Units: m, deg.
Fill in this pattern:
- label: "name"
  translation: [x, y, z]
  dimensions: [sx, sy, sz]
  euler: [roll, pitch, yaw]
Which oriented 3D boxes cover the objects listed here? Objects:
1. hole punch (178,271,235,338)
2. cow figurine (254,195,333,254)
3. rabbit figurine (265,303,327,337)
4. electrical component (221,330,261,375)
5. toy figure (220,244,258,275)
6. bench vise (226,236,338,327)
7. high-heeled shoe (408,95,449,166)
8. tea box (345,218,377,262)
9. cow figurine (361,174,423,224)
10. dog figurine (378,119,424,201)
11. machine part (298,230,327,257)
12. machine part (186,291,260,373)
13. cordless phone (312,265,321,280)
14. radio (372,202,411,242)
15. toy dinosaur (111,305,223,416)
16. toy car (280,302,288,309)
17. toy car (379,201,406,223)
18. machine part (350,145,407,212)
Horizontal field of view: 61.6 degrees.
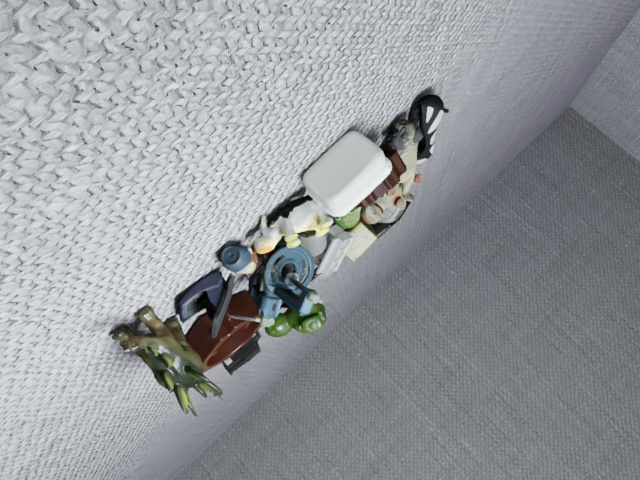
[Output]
- label: "hole punch"
  translation: [-0.235, 0.127, 1.123]
  dimensions: [0.142, 0.092, 0.116]
  euler: [106, 4, -57]
- label: "cow figurine"
  translation: [-0.067, -0.037, 1.103]
  dimensions: [0.167, 0.098, 0.068]
  euler: [-20, 162, -13]
- label: "rabbit figurine"
  translation: [-0.077, 0.215, 1.535]
  dimensions: [0.170, 0.121, 0.159]
  euler: [-24, 178, 10]
- label: "electrical component"
  translation: [-0.230, 0.288, 1.490]
  dimensions: [0.134, 0.115, 0.058]
  euler: [-37, 166, -18]
- label: "toy figure"
  translation: [-0.163, 0.044, 1.111]
  dimensions: [0.064, 0.058, 0.154]
  euler: [-6, 169, 7]
- label: "bench vise"
  translation: [-0.074, 0.104, 1.145]
  dimensions: [0.128, 0.241, 0.223]
  euler: [22, 94, -35]
- label: "high-heeled shoe"
  translation: [0.221, -0.246, 1.306]
  dimensions: [0.145, 0.086, 0.248]
  euler: [-12, 147, -48]
- label: "tea box"
  translation: [0.096, -0.014, 1.500]
  dimensions: [0.098, 0.068, 0.170]
  euler: [-47, -170, 8]
- label: "cow figurine"
  translation: [0.176, -0.125, 1.462]
  dimensions: [0.195, 0.085, 0.127]
  euler: [-52, -155, -16]
- label: "dog figurine"
  translation: [0.183, -0.209, 1.298]
  dimensions: [0.121, 0.172, 0.190]
  euler: [-1, 117, -21]
- label: "machine part"
  translation: [-0.025, -0.018, 1.264]
  dimensions: [0.079, 0.079, 0.243]
  euler: [-42, 165, -8]
- label: "machine part"
  translation: [-0.241, 0.229, 1.354]
  dimensions: [0.201, 0.087, 0.201]
  euler: [-50, 164, 29]
- label: "cordless phone"
  translation: [-0.066, 0.096, 1.511]
  dimensions: [0.146, 0.089, 0.184]
  euler: [-36, 175, -28]
- label: "radio"
  translation: [0.179, -0.055, 1.716]
  dimensions: [0.229, 0.073, 0.131]
  euler: [-37, 164, -26]
- label: "toy dinosaur"
  translation: [-0.287, 0.256, 1.085]
  dimensions: [0.105, 0.199, 0.471]
  euler: [-39, 163, -8]
- label: "toy car"
  translation: [-0.136, 0.192, 1.597]
  dimensions: [0.202, 0.056, 0.073]
  euler: [-30, 166, -40]
- label: "toy car"
  translation: [0.199, -0.105, 1.577]
  dimensions: [0.161, 0.103, 0.109]
  euler: [-50, 166, 29]
- label: "machine part"
  translation: [0.104, -0.133, 1.164]
  dimensions: [0.179, 0.056, 0.179]
  euler: [-33, -159, 14]
